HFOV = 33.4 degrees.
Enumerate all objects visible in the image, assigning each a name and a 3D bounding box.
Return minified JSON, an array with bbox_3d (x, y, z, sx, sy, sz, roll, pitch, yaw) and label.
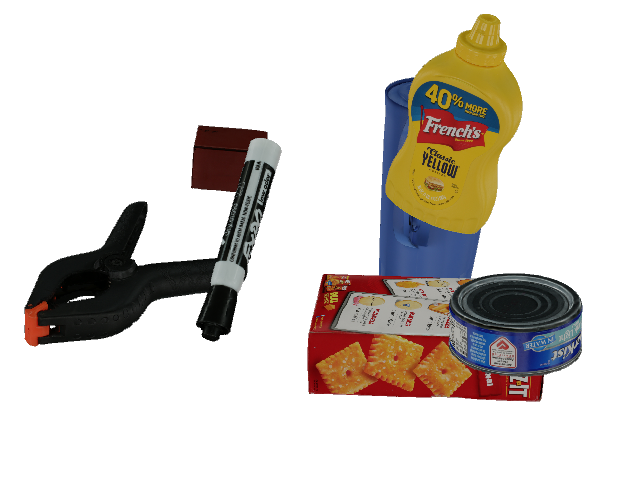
[{"bbox_3d":[-0.152,0.022,0.784,0.171,0.039,0.120,-21,38,-40],"label":"clamp"},{"bbox_3d":[0.125,0.052,0.688,0.086,0.034,0.086,-3,22,1],"label":"tuna can"},{"bbox_3d":[-0.045,-0.001,0.590,0.020,0.121,0.020,12,-25,5],"label":"marker"},{"bbox_3d":[0.119,-0.102,0.908,0.096,0.192,0.058,27,39,19],"label":"mustard bottle"},{"bbox_3d":[-0.096,-0.087,1.138,0.078,0.051,0.053,5,30,-3],"label":"foam brick"},{"bbox_3d":[0.100,0.092,1.035,0.214,0.072,0.164,2,17,4],"label":"cracker box"},{"bbox_3d":[0.124,-0.052,1.201,0.149,0.243,0.145,-6,28,-19],"label":"pitcher"}]
